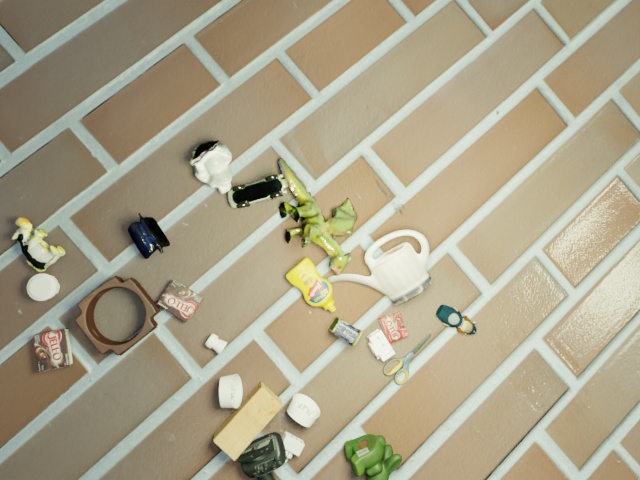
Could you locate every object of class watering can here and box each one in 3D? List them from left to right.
[{"bbox_3d":[0.216,0.114,1.685,0.347,0.104,0.224,-32,92,4],"label":"watering can"}]

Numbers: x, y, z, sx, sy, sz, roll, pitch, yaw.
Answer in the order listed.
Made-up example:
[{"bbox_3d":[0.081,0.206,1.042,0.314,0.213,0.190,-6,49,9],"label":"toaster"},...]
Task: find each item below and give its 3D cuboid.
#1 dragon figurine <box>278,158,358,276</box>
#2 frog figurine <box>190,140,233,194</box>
[{"bbox_3d":[0.005,-0.085,1.688,0.243,0.120,0.415,-4,75,-27],"label":"dragon figurine"},{"bbox_3d":[-0.334,-0.234,1.652,0.139,0.123,0.156,-49,129,-18],"label":"frog figurine"}]
